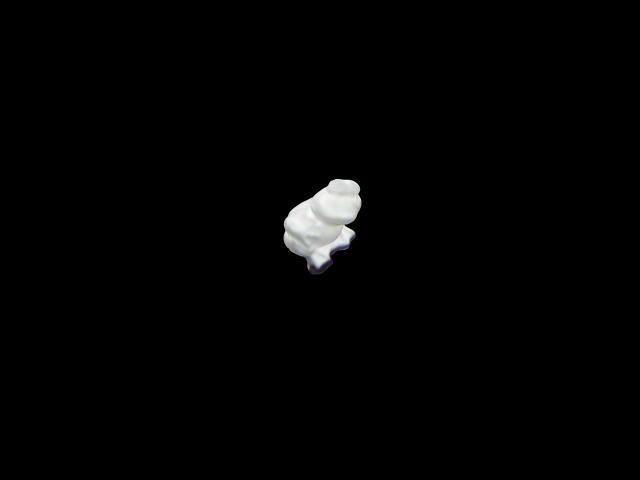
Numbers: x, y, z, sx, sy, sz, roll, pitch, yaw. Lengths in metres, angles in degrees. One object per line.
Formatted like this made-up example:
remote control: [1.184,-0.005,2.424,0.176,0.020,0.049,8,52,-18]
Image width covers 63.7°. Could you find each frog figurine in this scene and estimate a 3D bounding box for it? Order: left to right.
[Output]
frog figurine: [0.003,-0.043,0.850,0.138,0.155,0.125,-24,51,-21]
